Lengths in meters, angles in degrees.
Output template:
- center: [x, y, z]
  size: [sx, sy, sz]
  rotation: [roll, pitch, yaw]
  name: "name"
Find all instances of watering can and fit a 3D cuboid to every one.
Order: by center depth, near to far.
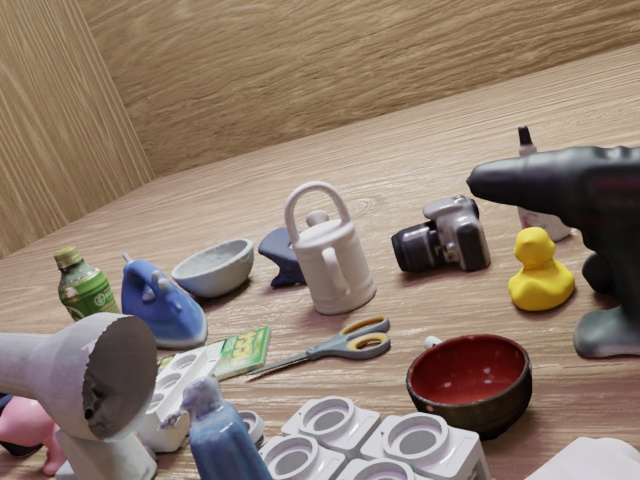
- center: [0.006, 0.004, 0.868]
  size: [0.101, 0.194, 0.172]
  rotation: [-27, 19, -20]
  name: "watering can"

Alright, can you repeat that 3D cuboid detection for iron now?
- center: [-0.278, 0.096, 0.989]
  size: [0.119, 0.141, 0.257]
  rotation: [-30, 20, -29]
  name: "iron"

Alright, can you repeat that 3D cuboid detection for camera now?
- center: [0.179, -0.012, 0.883]
  size: [0.136, 0.101, 0.143]
  rotation: [-16, 18, 11]
  name: "camera"

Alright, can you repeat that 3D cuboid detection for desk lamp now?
- center: [-0.249, 0.180, 0.582]
  size: [0.202, 0.214, 0.118]
  rotation: [-13, 19, 21]
  name: "desk lamp"

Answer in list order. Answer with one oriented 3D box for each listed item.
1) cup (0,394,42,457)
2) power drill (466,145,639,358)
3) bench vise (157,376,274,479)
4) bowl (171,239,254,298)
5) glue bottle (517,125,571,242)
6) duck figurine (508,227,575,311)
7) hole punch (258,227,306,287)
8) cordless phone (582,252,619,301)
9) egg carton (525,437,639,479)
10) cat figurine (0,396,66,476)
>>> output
- center: [-0.405, 0.236, 0.784]
  size: [0.091, 0.095, 0.118]
  rotation: [-9, 20, 30]
  name: "cup"
- center: [0.273, 0.006, 0.547]
  size: [0.228, 0.209, 0.076]
  rotation: [-10, 20, 30]
  name: "power drill"
- center: [-0.004, 0.182, 0.300]
  size: [0.122, 0.220, 0.206]
  rotation: [-31, 20, -31]
  name: "bench vise"
- center: [-0.195, 0.065, 1.105]
  size: [0.167, 0.075, 0.167]
  rotation: [-18, 18, 6]
  name: "bowl"
- center: [0.312, -0.084, 0.835]
  size: [0.037, 0.173, 0.078]
  rotation: [-26, 19, -18]
  name: "glue bottle"
- center: [0.262, 0.029, 0.695]
  size: [0.077, 0.086, 0.105]
  rotation: [-8, 21, 33]
  name: "duck figurine"
- center: [-0.043, 0.023, 1.038]
  size: [0.100, 0.091, 0.109]
  rotation: [-10, 20, 29]
  name: "hole punch"
- center: [0.351, -0.031, 0.612]
  size: [0.147, 0.185, 0.094]
  rotation: [-20, 18, 1]
  name: "cordless phone"
- center: [0.168, 0.187, 0.348]
  size: [0.150, 0.069, 0.107]
  rotation: [-27, 19, -21]
  name: "egg carton"
- center: [-0.332, 0.221, 0.711]
  size: [0.128, 0.118, 0.067]
  rotation: [-25, 18, -15]
  name: "cat figurine"
